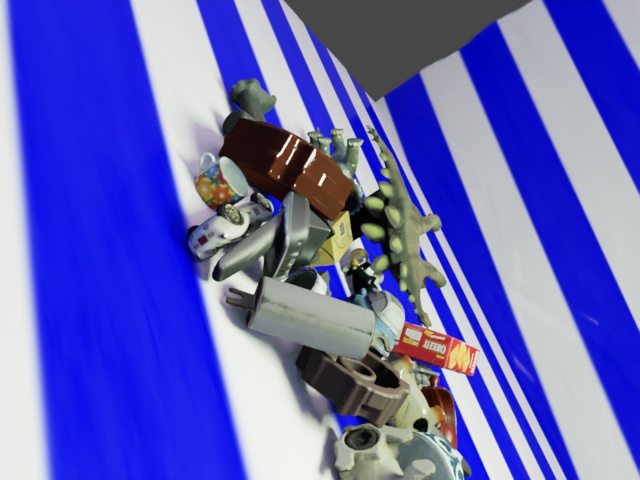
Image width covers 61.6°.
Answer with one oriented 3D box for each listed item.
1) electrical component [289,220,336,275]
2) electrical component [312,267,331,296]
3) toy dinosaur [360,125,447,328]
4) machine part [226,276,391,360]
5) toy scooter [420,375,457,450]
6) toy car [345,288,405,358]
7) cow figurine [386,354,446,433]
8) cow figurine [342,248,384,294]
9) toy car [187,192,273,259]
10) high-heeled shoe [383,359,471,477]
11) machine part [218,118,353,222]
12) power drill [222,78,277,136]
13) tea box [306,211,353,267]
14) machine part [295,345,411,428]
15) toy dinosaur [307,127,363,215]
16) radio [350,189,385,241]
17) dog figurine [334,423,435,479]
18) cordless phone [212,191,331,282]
[{"bbox_3d":[-0.033,0.010,0.903,0.075,0.119,0.048,64,19,4],"label":"electrical component"},{"bbox_3d":[-0.010,0.083,0.974,0.102,0.045,0.078,-43,130,-68],"label":"electrical component"},{"bbox_3d":[0.185,-0.031,1.221,0.198,0.105,0.471,7,68,-47],"label":"toy dinosaur"},{"bbox_3d":[-0.013,0.110,0.753,0.243,0.079,0.079,18,32,-11],"label":"machine part"},{"bbox_3d":[0.233,0.352,1.069,0.184,0.075,0.135,-66,146,-54],"label":"toy scooter"},{"bbox_3d":[0.113,0.150,1.055,0.109,0.103,0.162,46,8,-17],"label":"toy car"},{"bbox_3d":[0.137,0.304,0.882,0.195,0.127,0.085,60,-15,18],"label":"cow figurine"},{"bbox_3d":[0.098,0.095,1.194,0.098,0.068,0.167,3,58,-61],"label":"cow figurine"},{"bbox_3d":[-0.125,-0.023,0.787,0.056,0.073,0.202,55,19,-1],"label":"toy car"},{"bbox_3d":[0.183,0.329,0.988,0.248,0.086,0.145,34,45,-18],"label":"high-heeled shoe"},{"bbox_3d":[-0.057,-0.120,0.931,0.202,0.087,0.200,23,-8,39],"label":"machine part"},{"bbox_3d":[-0.116,-0.220,1.117,0.231,0.086,0.207,33,40,-49],"label":"power drill"},{"bbox_3d":[-0.002,-0.003,1.010,0.169,0.098,0.068,-41,125,-70],"label":"tea box"},{"bbox_3d":[0.049,0.205,0.810,0.179,0.056,0.179,27,8,-4],"label":"machine part"},{"bbox_3d":[0.030,-0.171,1.336,0.405,0.131,0.192,-99,-169,-72],"label":"toy dinosaur"},{"bbox_3d":[0.123,-0.069,1.394,0.073,0.131,0.229,57,19,-4],"label":"radio"},{"bbox_3d":[0.089,0.372,0.753,0.172,0.121,0.190,-130,-150,-68],"label":"dog figurine"},{"bbox_3d":[-0.086,0.025,0.781,0.089,0.146,0.184,46,54,11],"label":"cordless phone"}]
